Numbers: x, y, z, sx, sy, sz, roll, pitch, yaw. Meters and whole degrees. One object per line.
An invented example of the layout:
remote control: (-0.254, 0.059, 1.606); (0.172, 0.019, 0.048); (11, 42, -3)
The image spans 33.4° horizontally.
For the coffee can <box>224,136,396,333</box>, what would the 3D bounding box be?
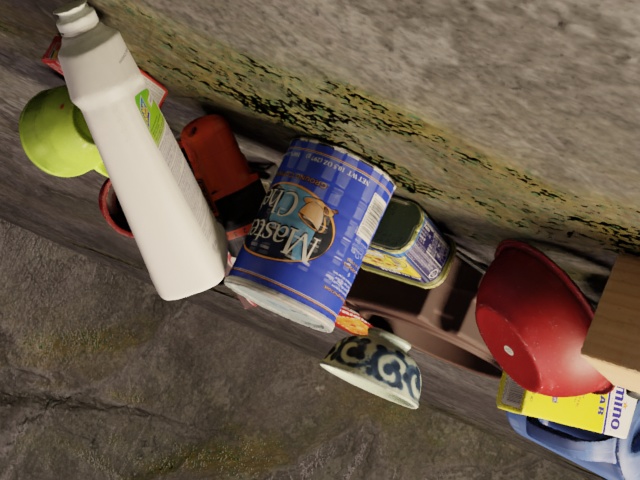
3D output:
coffee can: (-0.008, -0.004, 0.925); (0.103, 0.140, 0.103); (24, 170, 4)

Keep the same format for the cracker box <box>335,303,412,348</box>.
cracker box: (0.063, 0.081, 1.395); (0.164, 0.072, 0.214); (25, 169, -2)

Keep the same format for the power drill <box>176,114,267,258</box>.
power drill: (-0.101, -0.032, 1.038); (0.188, 0.057, 0.184); (7, 121, 64)

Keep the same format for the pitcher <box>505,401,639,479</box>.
pitcher: (0.332, 0.223, 1.323); (0.149, 0.145, 0.243); (44, 165, -24)

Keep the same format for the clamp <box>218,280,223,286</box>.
clamp: (-0.063, 0.046, 1.445); (0.120, 0.039, 0.171); (22, -161, 12)

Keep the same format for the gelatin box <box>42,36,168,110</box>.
gelatin box: (-0.190, -0.145, 0.948); (0.073, 0.030, 0.089); (15, 166, 44)

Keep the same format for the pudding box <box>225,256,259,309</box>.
pudding box: (-0.077, 0.026, 1.319); (0.090, 0.039, 0.113); (-17, 118, 24)

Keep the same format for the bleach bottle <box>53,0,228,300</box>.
bleach bottle: (-0.148, -0.078, 0.867); (0.102, 0.068, 0.251); (-101, -9, -61)

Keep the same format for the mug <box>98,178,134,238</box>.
mug: (-0.232, -0.053, 1.394); (0.117, 0.093, 0.082); (-9, -173, -18)

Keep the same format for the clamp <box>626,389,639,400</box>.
clamp: (0.301, 0.117, 1.006); (0.209, 0.036, 0.165); (27, -163, -34)

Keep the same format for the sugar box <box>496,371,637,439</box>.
sugar box: (0.266, 0.148, 1.118); (0.176, 0.093, 0.048); (17, 177, -34)

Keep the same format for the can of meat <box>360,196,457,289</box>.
can of meat: (0.065, -0.004, 1.001); (0.102, 0.057, 0.083); (17, 165, 34)

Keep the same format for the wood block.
wood block: (0.313, 0.086, 0.785); (0.206, 0.090, 0.090); (16, 167, 38)

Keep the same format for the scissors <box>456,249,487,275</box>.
scissors: (0.193, 0.059, 1.034); (0.201, 0.016, 0.096); (28, -158, -21)

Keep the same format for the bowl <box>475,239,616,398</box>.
bowl: (0.186, 0.081, 0.939); (0.162, 0.055, 0.162); (53, 165, 20)
